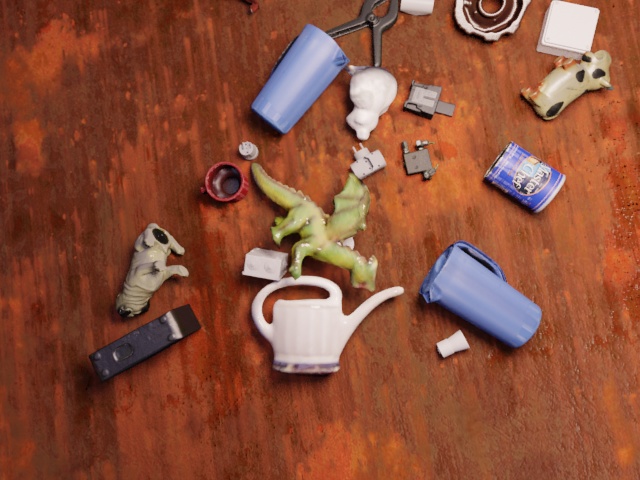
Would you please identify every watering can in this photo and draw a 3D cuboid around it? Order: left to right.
[{"bbox_3d":[0.014,0.195,1.163,0.347,0.103,0.225,1,86,6],"label":"watering can"}]

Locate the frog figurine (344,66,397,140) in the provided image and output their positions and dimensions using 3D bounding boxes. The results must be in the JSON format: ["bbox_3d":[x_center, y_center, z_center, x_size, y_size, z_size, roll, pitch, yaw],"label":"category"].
[{"bbox_3d":[0.116,-0.315,1.194,0.122,0.137,0.160,-1,84,22],"label":"frog figurine"}]

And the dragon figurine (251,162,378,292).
[{"bbox_3d":[0.004,-0.058,1.157,0.241,0.121,0.415,-29,73,13],"label":"dragon figurine"}]
